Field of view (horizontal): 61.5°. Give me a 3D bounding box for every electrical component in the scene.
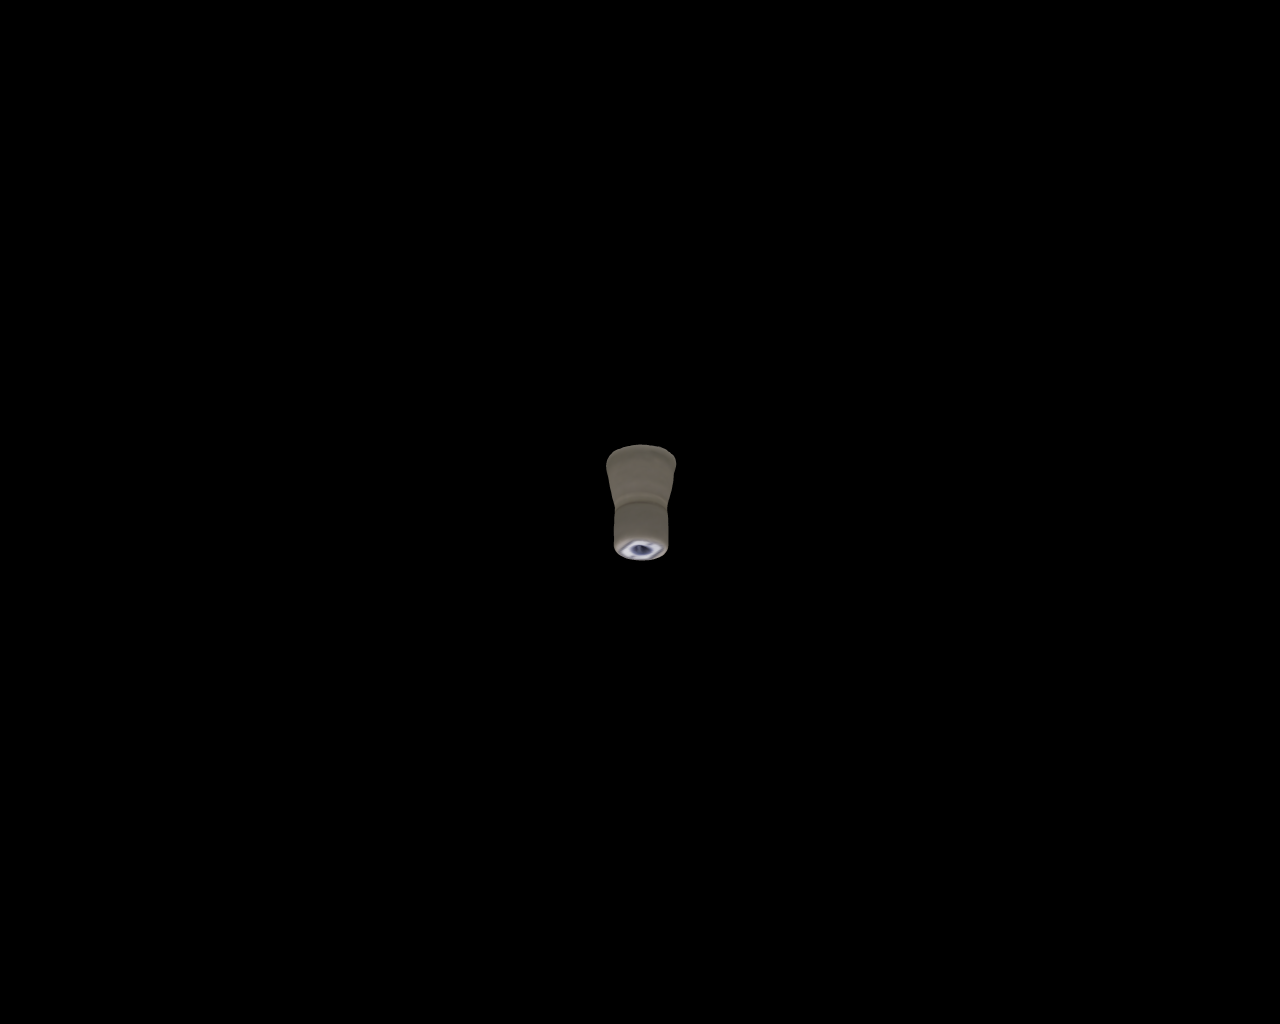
[{"bbox_3d":[0.001,-0.003,0.650,0.044,0.065,0.044,0,-29,0],"label":"electrical component"}]
